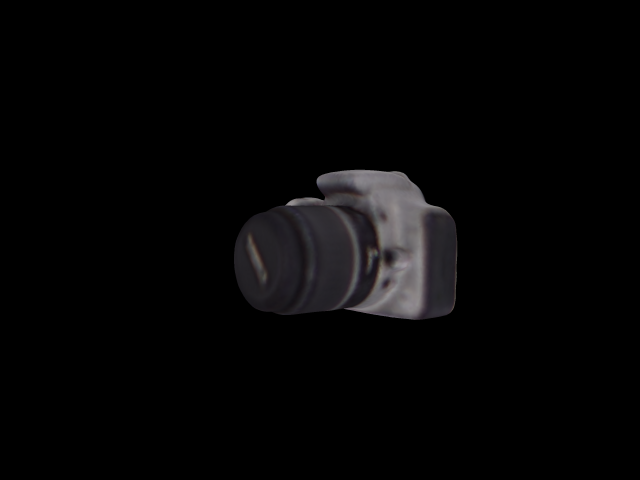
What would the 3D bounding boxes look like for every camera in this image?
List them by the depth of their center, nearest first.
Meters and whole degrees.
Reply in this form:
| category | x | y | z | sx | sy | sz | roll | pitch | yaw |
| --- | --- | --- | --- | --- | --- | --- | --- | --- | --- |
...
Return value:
| category | x | y | z | sx | sy | sz | roll | pitch | yaw |
| --- | --- | --- | --- | --- | --- | --- | --- | --- | --- |
| camera | 0.004 | 0.001 | 0.400 | 0.137 | 0.101 | 0.142 | -2 | 3 | -40 |
